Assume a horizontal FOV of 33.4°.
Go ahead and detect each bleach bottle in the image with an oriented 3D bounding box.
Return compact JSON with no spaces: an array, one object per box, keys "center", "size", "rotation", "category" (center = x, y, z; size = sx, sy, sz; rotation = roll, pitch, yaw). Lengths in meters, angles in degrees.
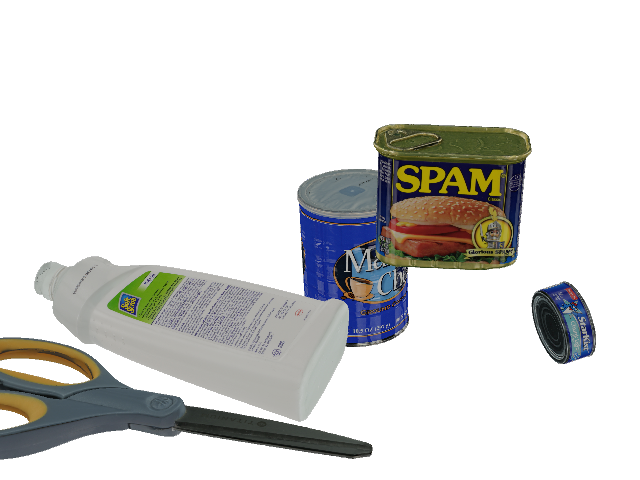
[{"center":[-0.111,0.061,0.857],"size":[0.251,0.068,0.102],"rotation":[17,42,16],"category":"bleach bottle"}]

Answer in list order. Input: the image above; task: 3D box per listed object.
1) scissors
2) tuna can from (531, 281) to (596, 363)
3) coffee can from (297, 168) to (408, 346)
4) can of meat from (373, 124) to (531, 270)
[{"center":[-0.087,0.084,0.470],"size":[0.202,0.016,0.096],"rotation":[15,27,26],"category":"scissors"},{"center":[0.263,0.090,1.162],"size":[0.033,0.086,0.086],"rotation":[-17,3,-10],"category":"tuna can"},{"center":[0.033,0.015,1.017],"size":[0.103,0.140,0.103],"rotation":[-2,26,1],"category":"coffee can"},{"center":[0.086,-0.029,0.716],"size":[0.102,0.084,0.057],"rotation":[3,25,5],"category":"can of meat"}]
